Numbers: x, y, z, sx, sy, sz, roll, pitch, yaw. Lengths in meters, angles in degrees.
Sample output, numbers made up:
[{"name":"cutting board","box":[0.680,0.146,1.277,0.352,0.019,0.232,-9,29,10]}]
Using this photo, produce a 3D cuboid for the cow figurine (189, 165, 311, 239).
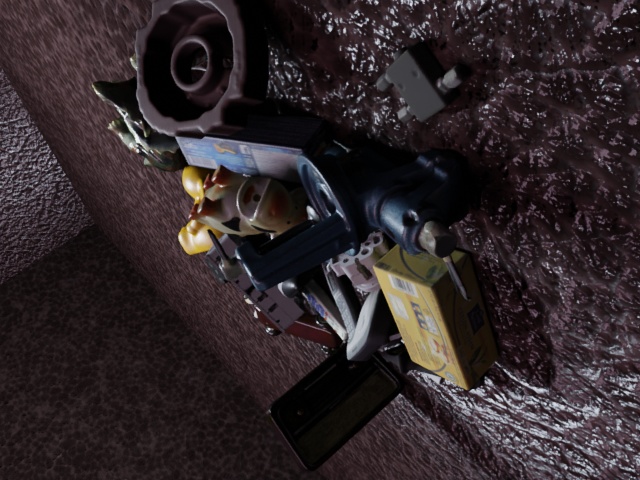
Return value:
[{"name":"cow figurine","box":[-0.086,-0.038,0.677,0.127,0.085,0.195,23,170,-20]}]

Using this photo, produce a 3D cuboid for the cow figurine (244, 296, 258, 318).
[{"name":"cow figurine","box":[-0.124,0.125,1.198,0.168,0.068,0.098,20,137,46]}]

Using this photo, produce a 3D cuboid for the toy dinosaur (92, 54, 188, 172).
[{"name":"toy dinosaur","box":[-0.291,-0.192,0.979,0.192,0.131,0.404,50,165,12]}]

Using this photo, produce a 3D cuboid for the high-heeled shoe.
[{"name":"high-heeled shoe","box":[-0.077,0.007,0.853,0.145,0.086,0.249,40,-178,-10]}]

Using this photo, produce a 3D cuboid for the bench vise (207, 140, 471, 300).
[{"name":"bench vise","box":[0.018,-0.013,0.533,0.224,0.241,0.128,52,167,42]}]

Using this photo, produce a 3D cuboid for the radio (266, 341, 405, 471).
[{"name":"radio","box":[0.024,0.284,0.956,0.131,0.229,0.073,51,155,10]}]

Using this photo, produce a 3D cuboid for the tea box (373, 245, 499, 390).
[{"name":"tea box","box":[0.141,0.087,0.644,0.098,0.068,0.169,22,145,49]}]

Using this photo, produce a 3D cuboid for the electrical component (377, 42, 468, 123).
[{"name":"electrical component","box":[0.087,-0.138,0.468,0.063,0.021,0.094,54,158,-6]}]

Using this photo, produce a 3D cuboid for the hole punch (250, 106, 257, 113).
[{"name":"hole punch","box":[-0.151,-0.169,0.786,0.116,0.092,0.142,34,148,28]}]

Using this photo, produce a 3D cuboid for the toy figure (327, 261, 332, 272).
[{"name":"toy figure","box":[-0.003,-0.001,0.788,0.155,0.064,0.057,33,145,38]}]

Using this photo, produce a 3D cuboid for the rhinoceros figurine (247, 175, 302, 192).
[{"name":"rhinoceros figurine","box":[-0.030,-0.062,0.735,0.190,0.073,0.112,38,155,29]}]

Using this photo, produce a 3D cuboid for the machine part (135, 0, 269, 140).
[{"name":"machine part","box":[-0.138,-0.202,0.625,0.180,0.056,0.179,2,95,29]}]

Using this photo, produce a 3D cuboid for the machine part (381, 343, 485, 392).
[{"name":"machine part","box":[0.158,0.172,0.747,0.139,0.084,0.039,12,99,42]}]

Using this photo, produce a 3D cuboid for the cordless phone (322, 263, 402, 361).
[{"name":"cordless phone","box":[0.056,0.077,0.797,0.184,0.089,0.146,64,162,18]}]

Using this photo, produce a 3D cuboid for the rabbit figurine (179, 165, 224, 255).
[{"name":"rabbit figurine","box":[-0.216,-0.069,1.030,0.162,0.122,0.173,-15,93,63]}]

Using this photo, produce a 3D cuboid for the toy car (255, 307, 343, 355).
[{"name":"toy car","box":[-0.041,0.164,1.072,0.202,0.053,0.089,12,133,31]}]

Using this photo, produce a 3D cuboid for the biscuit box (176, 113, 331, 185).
[{"name":"biscuit box","box":[-0.087,-0.122,0.685,0.203,0.063,0.059,13,142,27]}]

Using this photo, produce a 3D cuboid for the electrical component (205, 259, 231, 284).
[{"name":"electrical component","box":[-0.162,0.033,1.070,0.058,0.115,0.134,60,160,-13]}]
